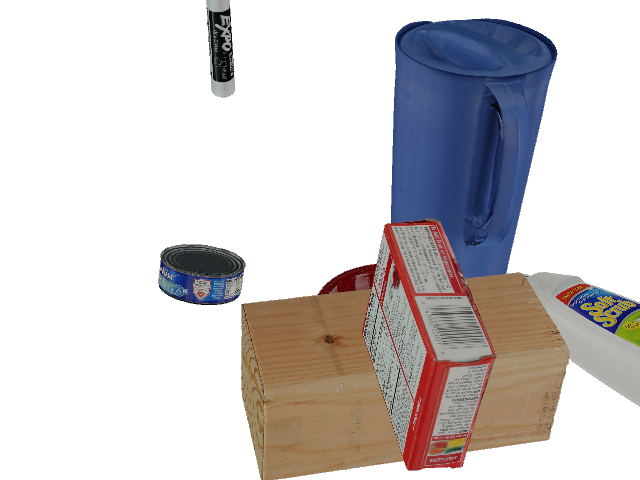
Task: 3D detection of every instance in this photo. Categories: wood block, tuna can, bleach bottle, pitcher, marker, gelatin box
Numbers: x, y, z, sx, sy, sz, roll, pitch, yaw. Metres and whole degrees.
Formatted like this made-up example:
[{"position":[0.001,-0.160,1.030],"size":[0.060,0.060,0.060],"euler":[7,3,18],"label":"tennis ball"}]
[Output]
[{"position":[0.053,0.092,0.741],"size":[0.206,0.090,0.091],"euler":[-6,37,-11],"label":"wood block"},{"position":[-0.120,0.034,1.075],"size":[0.086,0.034,0.086],"euler":[8,18,-3],"label":"tuna can"},{"position":[0.266,0.086,1.037],"size":[0.102,0.068,0.251],"euler":[-17,25,-26],"label":"bleach bottle"},{"position":[0.125,-0.059,0.928],"size":[0.145,0.243,0.149],"euler":[19,36,25],"label":"pitcher"},{"position":[-0.076,-0.161,0.804],"size":[0.020,0.020,0.121],"euler":[0,-44,-1],"label":"marker"},{"position":[0.047,0.046,0.480],"size":[0.030,0.073,0.089],"euler":[-3,41,-12],"label":"gelatin box"}]

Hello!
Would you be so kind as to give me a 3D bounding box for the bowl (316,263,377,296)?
[{"position":[0.071,0.091,1.011],"size":[0.162,0.055,0.162],"euler":[2,37,-2],"label":"bowl"}]
